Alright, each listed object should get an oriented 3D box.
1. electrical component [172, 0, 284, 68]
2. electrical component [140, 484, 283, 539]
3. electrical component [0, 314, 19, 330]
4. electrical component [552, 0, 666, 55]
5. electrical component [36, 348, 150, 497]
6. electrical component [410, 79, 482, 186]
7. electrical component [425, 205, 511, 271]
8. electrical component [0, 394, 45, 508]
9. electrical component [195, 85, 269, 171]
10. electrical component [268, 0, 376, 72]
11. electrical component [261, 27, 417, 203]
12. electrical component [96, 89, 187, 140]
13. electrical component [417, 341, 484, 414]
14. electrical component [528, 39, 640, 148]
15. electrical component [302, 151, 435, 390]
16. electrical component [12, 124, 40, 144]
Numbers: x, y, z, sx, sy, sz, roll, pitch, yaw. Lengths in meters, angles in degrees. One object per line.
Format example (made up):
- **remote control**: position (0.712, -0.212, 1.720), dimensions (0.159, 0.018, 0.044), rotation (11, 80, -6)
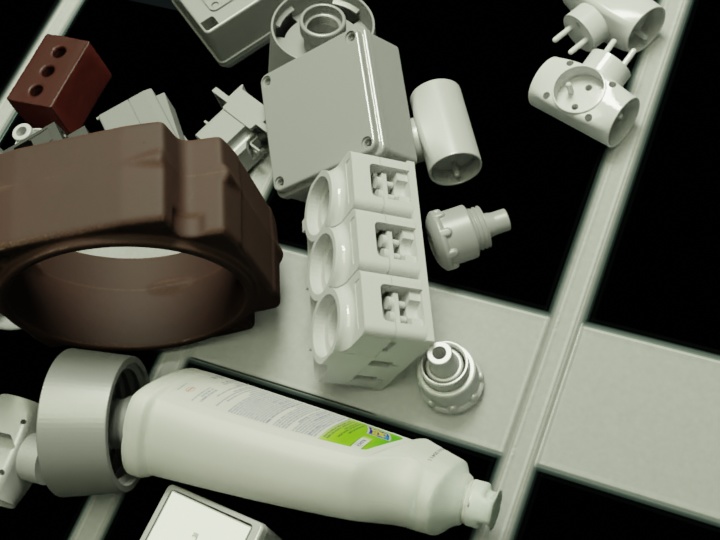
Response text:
- **electrical component**: position (-0.112, -0.258, 0.989), dimensions (0.109, 0.056, 0.108), rotation (-34, 59, -5)
- **electrical component**: position (-0.099, 0.195, 0.737), dimensions (0.096, 0.061, 0.061), rotation (18, 68, 23)
- **electrical component**: position (-0.299, -0.002, 0.879), dimensions (0.064, 0.099, 0.099), rotation (6, 64, 25)
- **electrical component**: position (0.195, -0.207, 0.887), dimensions (0.079, 0.043, 0.077), rotation (-39, 60, -7)
- **electrical component**: position (-0.184, 0.111, 0.782), dimensions (0.060, 0.108, 0.108), rotation (0, 62, 8)
- **electrical component**: position (0.052, -0.106, 0.870), dimensions (0.079, 0.044, 0.077), rotation (-16, 59, 6)
- **electrical component**: position (0.084, -0.029, 0.821), dimensions (0.062, 0.048, 0.048), rotation (-18, 59, -2)
- **electrical component**: position (-0.253, 0.141, 0.818), dimensions (0.079, 0.043, 0.077), rotation (9, 65, 18)
- **electrical component**: position (-0.102, -0.115, 0.918), dimensions (0.081, 0.042, 0.064), rotation (38, 78, 29)
- **electrical component**: position (-0.033, -0.197, 0.945), dimensions (0.099, 0.064, 0.099), rotation (0, 58, 0)
- **electrical component**: position (-0.018, -0.120, 0.857), dimensions (0.109, 0.056, 0.108), rotation (-20, 70, 34)
- **electrical component**: position (-0.171, -0.097, 0.914), dimensions (0.061, 0.061, 0.096), rotation (-29, 59, -2)
- **electrical component**: position (0.061, 0.071, 0.762), dimensions (0.048, 0.062, 0.048), rotation (-6, 61, 11)
- **electrical component**: position (0.188, -0.148, 0.853), dimensions (0.077, 0.044, 0.079), rotation (35, 86, 28)
- **electrical component**: position (0.000, 0.000, 0.790), dimensions (0.062, 0.089, 0.150), rotation (9, 58, -23)
- **electrical component**: position (-0.283, -0.104, 0.948), dimensions (0.048, 0.062, 0.048), rotation (-6, 61, 12)
